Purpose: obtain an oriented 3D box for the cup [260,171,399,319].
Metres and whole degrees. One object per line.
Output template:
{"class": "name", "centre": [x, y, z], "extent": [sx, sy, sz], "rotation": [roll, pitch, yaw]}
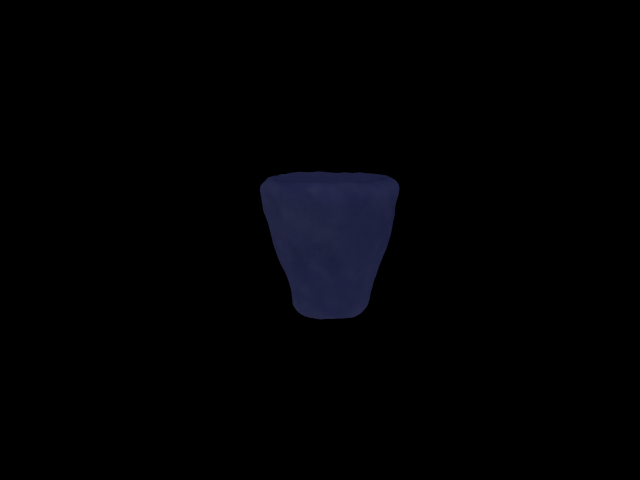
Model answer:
{"class": "cup", "centre": [0.004, 0.001, 0.400], "extent": [0.092, 0.095, 0.117], "rotation": [-2, 12, -11]}
